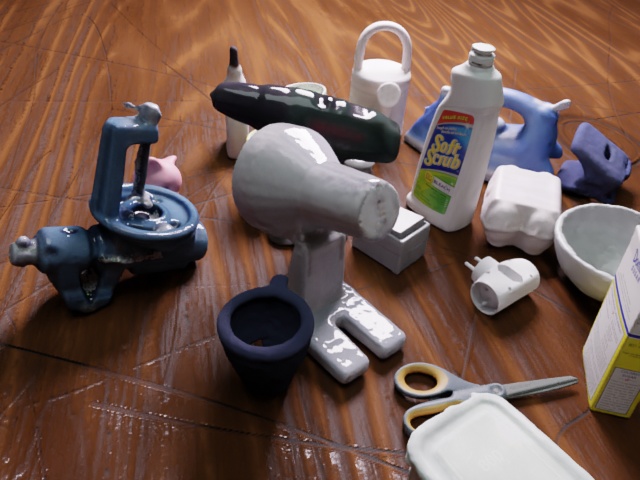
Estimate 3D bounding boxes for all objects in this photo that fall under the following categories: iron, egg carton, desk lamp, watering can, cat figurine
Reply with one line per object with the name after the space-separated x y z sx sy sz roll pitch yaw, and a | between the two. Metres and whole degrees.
0.265 -0.189 0.924 0.257 0.141 0.119 20 42 18 | iron
0.284 -0.047 0.809 0.107 0.069 0.150 14 40 12 | egg carton
0.006 0.002 0.606 0.118 0.214 0.202 -27 48 -32 | desk lamp
0.104 -0.263 0.959 0.101 0.194 0.172 -13 42 -21 | watering can
-0.226 -0.055 0.730 0.128 0.118 0.067 -28 49 -34 | cat figurine

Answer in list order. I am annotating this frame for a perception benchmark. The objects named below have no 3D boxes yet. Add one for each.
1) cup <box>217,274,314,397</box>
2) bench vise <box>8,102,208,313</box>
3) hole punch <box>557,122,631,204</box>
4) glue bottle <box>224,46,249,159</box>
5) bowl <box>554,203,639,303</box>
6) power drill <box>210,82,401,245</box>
-0.051 0.100 0.574 0.091 0.095 0.118 7 39 4 | cup
-0.220 -0.029 0.617 0.121 0.220 0.208 28 45 27 | bench vise
0.438 -0.124 0.901 0.101 0.091 0.109 21 42 20 | hole punch
-0.132 -0.218 0.896 0.037 0.173 0.078 -4 40 -10 | glue bottle
0.369 0.030 0.718 0.167 0.075 0.167 3 39 -2 | bowl
-0.019 -0.094 0.726 0.229 0.208 0.075 2 39 -3 | power drill
